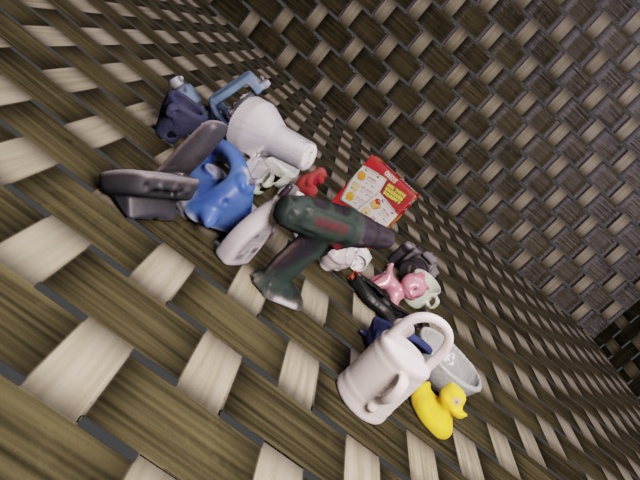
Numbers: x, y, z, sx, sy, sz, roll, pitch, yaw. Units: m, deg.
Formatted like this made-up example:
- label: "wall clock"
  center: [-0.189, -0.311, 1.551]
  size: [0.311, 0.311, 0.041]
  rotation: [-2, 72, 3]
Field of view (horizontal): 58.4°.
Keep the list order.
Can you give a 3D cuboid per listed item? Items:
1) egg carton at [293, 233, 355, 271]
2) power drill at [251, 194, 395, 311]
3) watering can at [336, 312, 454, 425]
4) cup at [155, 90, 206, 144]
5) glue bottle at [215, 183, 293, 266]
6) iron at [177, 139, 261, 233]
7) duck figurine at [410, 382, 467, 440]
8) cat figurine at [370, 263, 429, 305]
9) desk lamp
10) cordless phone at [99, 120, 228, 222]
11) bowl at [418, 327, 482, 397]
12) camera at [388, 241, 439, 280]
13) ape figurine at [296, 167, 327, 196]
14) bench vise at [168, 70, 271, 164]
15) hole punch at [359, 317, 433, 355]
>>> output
- label: "egg carton"
  center: [0.012, 0.005, 1.291]
  size: [0.150, 0.069, 0.107]
  rotation: [48, 19, 20]
- label: "power drill"
  center: [-0.007, 0.020, 0.984]
  size: [0.230, 0.208, 0.075]
  rotation: [28, 22, -37]
- label: "watering can"
  center: [0.122, 0.184, 0.897]
  size: [0.101, 0.194, 0.172]
  rotation: [32, 20, -29]
- label: "cup"
  center: [-0.301, -0.245, 1.178]
  size: [0.092, 0.095, 0.118]
  rotation: [41, 18, -1]
- label: "glue bottle"
  center: [-0.100, -0.028, 0.962]
  size: [0.037, 0.173, 0.078]
  rotation: [48, 19, 19]
- label: "iron"
  center: [-0.193, -0.124, 1.043]
  size: [0.119, 0.141, 0.257]
  rotation: [21, 27, -48]
- label: "duck figurine"
  center: [0.219, 0.291, 1.028]
  size: [0.078, 0.086, 0.104]
  rotation: [21, 27, -48]
- label: "cat figurine"
  center: [0.198, 0.106, 1.366]
  size: [0.128, 0.117, 0.067]
  rotation: [38, 18, -11]
- label: "desk lamp"
  center: [-0.116, -0.150, 1.146]
  size: [0.203, 0.213, 0.118]
  rotation: [47, 18, 17]
- label: "cordless phone"
  center: [-0.234, -0.123, 0.884]
  size: [0.094, 0.185, 0.148]
  rotation: [46, 18, 13]
- label: "bowl"
  center: [0.245, 0.262, 1.168]
  size: [0.168, 0.074, 0.167]
  rotation: [37, 18, -14]
- label: "camera"
  center: [0.267, 0.067, 1.628]
  size: [0.143, 0.100, 0.137]
  rotation: [47, 18, 18]
- label: "ape figurine"
  center: [-0.017, -0.161, 1.582]
  size: [0.076, 0.092, 0.078]
  rotation: [43, 18, 4]
- label: "bench vise"
  center: [-0.225, -0.300, 1.259]
  size: [0.208, 0.219, 0.121]
  rotation: [31, 20, -30]
- label: "hole punch"
  center: [0.146, 0.191, 1.099]
  size: [0.109, 0.091, 0.101]
  rotation: [33, 19, -25]
